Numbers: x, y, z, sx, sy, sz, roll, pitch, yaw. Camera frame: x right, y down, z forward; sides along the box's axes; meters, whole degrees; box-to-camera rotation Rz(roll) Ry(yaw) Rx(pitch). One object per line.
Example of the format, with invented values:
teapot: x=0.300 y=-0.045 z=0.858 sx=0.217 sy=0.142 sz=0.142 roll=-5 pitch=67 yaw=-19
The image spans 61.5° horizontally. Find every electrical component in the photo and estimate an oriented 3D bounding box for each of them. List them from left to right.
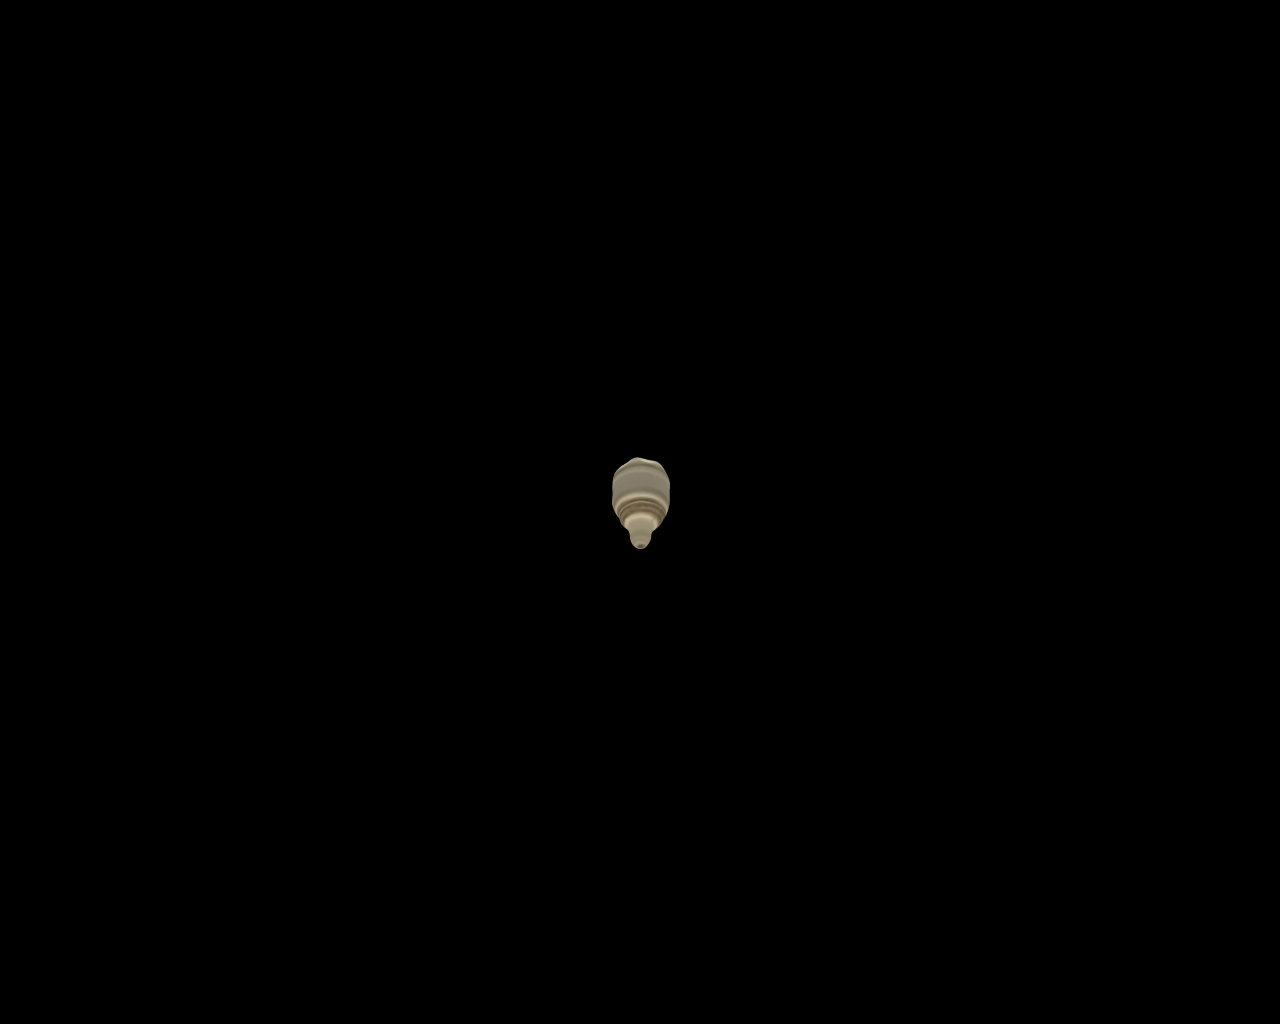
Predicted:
electrical component: x=0.001 y=-0.003 z=0.650 sx=0.035 sy=0.061 sz=0.035 roll=0 pitch=-41 yaw=0
